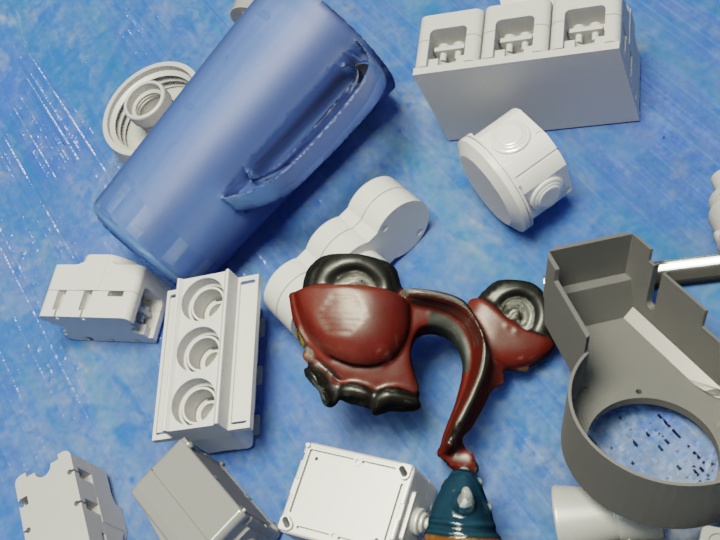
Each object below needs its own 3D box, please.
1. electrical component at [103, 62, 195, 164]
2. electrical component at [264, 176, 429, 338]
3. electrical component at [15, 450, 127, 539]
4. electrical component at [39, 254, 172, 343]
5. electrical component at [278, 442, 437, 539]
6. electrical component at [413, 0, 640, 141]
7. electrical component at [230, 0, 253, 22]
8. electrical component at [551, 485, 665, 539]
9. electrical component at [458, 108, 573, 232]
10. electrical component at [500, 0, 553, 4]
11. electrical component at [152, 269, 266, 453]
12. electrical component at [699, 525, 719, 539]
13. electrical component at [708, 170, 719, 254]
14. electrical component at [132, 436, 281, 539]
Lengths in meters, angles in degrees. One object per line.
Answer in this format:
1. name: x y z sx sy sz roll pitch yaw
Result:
1. electrical component: -0.175 -0.133 0.947 0.108 0.060 0.108 -11 59 19
2. electrical component: 0.000 0.000 0.799 0.138 0.052 0.074 -45 55 -4
3. electrical component: -0.209 0.188 0.789 0.050 0.055 0.089 -30 55 7
4. electrical component: -0.207 0.023 0.882 0.089 0.050 0.055 0 64 25
5. electrical component: 0.007 0.159 0.704 0.096 0.061 0.061 7 66 28
6. electrical component: 0.127 -0.154 0.803 0.150 0.089 0.061 -3 62 23
7. electrical component: -0.091 -0.238 0.957 0.044 0.077 0.079 6 66 27
8. electrical component: 0.153 0.149 0.656 0.065 0.044 0.044 -11 59 14
9. electrical component: 0.111 -0.072 0.773 0.051 0.080 0.080 -35 54 -4
10. electrical component: 0.154 -0.212 0.847 0.080 0.051 0.080 -11 59 19
11. electrical component: -0.107 0.070 0.803 0.079 0.063 0.121 -10 60 19
12. electrical component: 0.222 0.192 0.582 0.100 0.048 0.099 6 49 27
13. electrical component: 0.252 -0.040 0.713 0.048 0.048 0.062 -21 50 13
14. electrical component: -0.105 0.175 0.746 0.061 0.061 0.096 -46 55 -5
